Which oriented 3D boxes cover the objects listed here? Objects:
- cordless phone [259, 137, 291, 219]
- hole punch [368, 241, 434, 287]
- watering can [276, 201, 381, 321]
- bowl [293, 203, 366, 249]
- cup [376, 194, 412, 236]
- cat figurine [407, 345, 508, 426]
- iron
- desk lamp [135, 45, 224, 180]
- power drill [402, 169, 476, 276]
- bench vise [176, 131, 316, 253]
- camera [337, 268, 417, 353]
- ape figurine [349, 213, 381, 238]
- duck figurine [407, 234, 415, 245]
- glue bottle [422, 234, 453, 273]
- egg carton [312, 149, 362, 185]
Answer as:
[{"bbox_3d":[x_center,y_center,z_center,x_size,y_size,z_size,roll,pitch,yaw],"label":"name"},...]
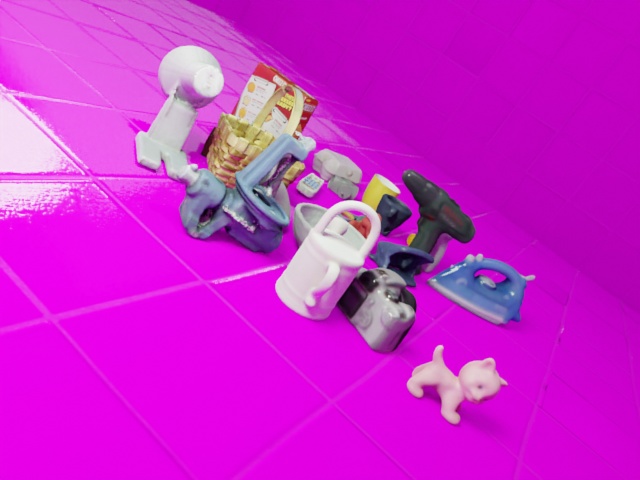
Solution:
[{"bbox_3d":[-0.078,-0.107,1.061,0.094,0.185,0.148,38,20,12],"label":"cordless phone"},{"bbox_3d":[0.180,0.037,1.269,0.109,0.091,0.101,19,24,-35],"label":"hole punch"},{"bbox_3d":[0.018,0.019,0.903,0.101,0.194,0.172,21,23,-31],"label":"watering can"},{"bbox_3d":[0.010,0.004,1.104,0.168,0.074,0.167,30,20,-11],"label":"bowl"},{"bbox_3d":[0.175,-0.055,1.471,0.091,0.095,0.118,35,19,3],"label":"cup"},{"bbox_3d":[0.217,0.212,0.875,0.127,0.117,0.067,35,19,5],"label":"cat figurine"},{"bbox_3d":[0.396,0.100,1.384,0.259,0.141,0.118,25,21,-23],"label":"iron"},{"bbox_3d":[-0.254,-0.249,1.077,0.118,0.213,0.202,22,23,-30],"label":"desk lamp"},{"bbox_3d":[0.239,-0.030,1.344,0.230,0.208,0.075,28,20,-16],"label":"power drill"},{"bbox_3d":[-0.109,-0.084,0.908,0.208,0.219,0.121,9,31,-50],"label":"bench vise"},{"bbox_3d":[0.120,0.111,0.985,0.137,0.100,0.142,14,27,-43],"label":"camera"},{"bbox_3d":[0.103,-0.023,1.289,0.076,0.092,0.077,17,25,-39],"label":"ape figurine"},{"bbox_3d":[0.288,-0.010,1.557,0.077,0.086,0.105,41,21,19],"label":"duck figurine"},{"bbox_3d":[0.295,-0.006,1.427,0.037,0.173,0.078,9,31,-49],"label":"glue bottle"},{"bbox_3d":[0.052,-0.207,1.673,0.151,0.069,0.107,13,28,-45],"label":"egg carton"}]
